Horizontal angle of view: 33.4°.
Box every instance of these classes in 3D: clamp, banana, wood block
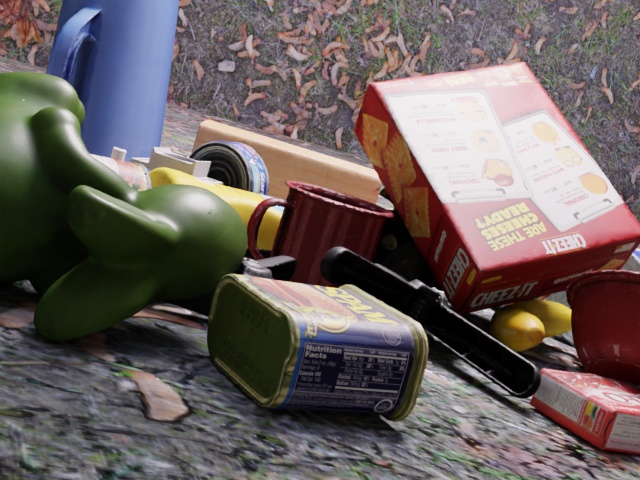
[{"bbox_3d":[0.065,0.046,0.782,0.164,0.036,0.210,33,2,-7],"label":"clamp"},{"bbox_3d":[0.178,0.069,0.893,0.070,0.037,0.197,-13,-5,28],"label":"banana"},{"bbox_3d":[-0.051,0.030,0.733,0.171,0.039,0.120,17,6,-33],"label":"clamp"},{"bbox_3d":[-0.042,-0.061,1.187,0.206,0.091,0.090,17,8,-2],"label":"wood block"}]

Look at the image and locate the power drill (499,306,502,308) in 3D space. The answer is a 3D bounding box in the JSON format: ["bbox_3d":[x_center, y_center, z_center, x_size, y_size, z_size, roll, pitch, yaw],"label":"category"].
[{"bbox_3d":[0.149,0.022,1.148,0.188,0.057,0.184,18,11,26],"label":"power drill"}]

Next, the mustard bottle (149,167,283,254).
[{"bbox_3d":[-0.061,-0.017,0.961,0.191,0.058,0.096,12,5,-31],"label":"mustard bottle"}]

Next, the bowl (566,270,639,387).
[{"bbox_3d":[0.245,0.087,0.769,0.162,0.055,0.162,26,-20,10],"label":"bowl"}]

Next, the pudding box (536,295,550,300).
[{"bbox_3d":[0.157,0.008,0.972,0.113,0.039,0.089,53,17,25],"label":"pudding box"}]

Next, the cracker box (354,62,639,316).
[{"bbox_3d":[0.147,-0.050,0.914,0.164,0.072,0.214,-11,55,-23],"label":"cracker box"}]

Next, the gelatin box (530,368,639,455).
[{"bbox_3d":[0.196,0.114,0.702,0.089,0.030,0.073,12,9,-30],"label":"gelatin box"}]

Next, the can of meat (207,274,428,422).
[{"bbox_3d":[-0.005,0.057,0.584,0.083,0.057,0.102,9,10,-31],"label":"can of meat"}]

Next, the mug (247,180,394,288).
[{"bbox_3d":[-0.006,0.001,0.868,0.117,0.081,0.093,12,9,-30],"label":"mug"}]

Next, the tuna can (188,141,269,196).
[{"bbox_3d":[-0.095,-0.055,1.055,0.086,0.086,0.033,21,10,26],"label":"tuna can"}]

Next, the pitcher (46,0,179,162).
[{"bbox_3d":[-0.213,-0.175,1.061,0.144,0.243,0.149,8,6,-28],"label":"pitcher"}]

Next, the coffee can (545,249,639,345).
[{"bbox_3d":[0.294,0.057,1.039,0.103,0.103,0.140,22,9,33],"label":"coffee can"}]

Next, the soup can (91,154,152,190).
[{"bbox_3d":[-0.184,-0.032,0.780,0.102,0.068,0.069,11,10,-34],"label":"soup can"}]
